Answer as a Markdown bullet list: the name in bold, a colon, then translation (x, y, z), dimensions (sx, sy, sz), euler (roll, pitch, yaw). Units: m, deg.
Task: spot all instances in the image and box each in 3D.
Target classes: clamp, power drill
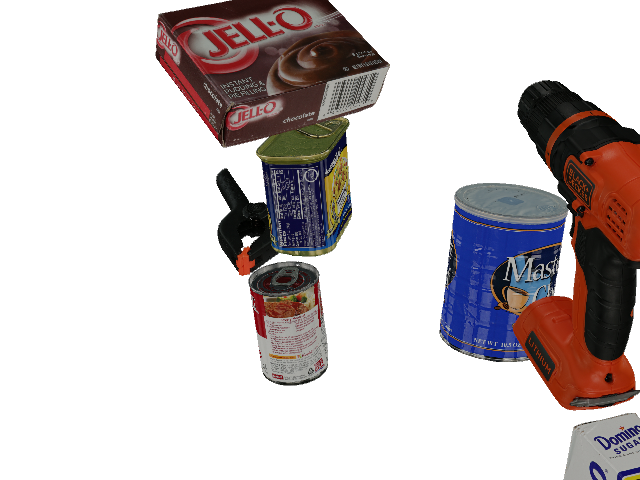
- **clamp**: translation (-0.061, -0.028, 1.203), dimensions (0.120, 0.039, 0.171), euler (-7, 42, 5)
- **power drill**: translation (0.173, 0.004, 0.715), dimensions (0.057, 0.188, 0.184), euler (-8, 35, -10)

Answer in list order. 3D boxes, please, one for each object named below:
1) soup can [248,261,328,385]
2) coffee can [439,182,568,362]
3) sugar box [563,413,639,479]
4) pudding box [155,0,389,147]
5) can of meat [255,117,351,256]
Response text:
- **soup can**: translation (-0.029, 0.080, 1.033), dimensions (0.068, 0.102, 0.068), euler (-6, 25, 2)
- **coffee can**: translation (0.169, 0.028, 0.992), dimensions (0.103, 0.140, 0.103), euler (4, 20, -1)
- **sugar box**: translation (0.176, 0.170, 0.502), dimensions (0.048, 0.093, 0.176), euler (-9, 28, -21)
- **pudding box**: translation (-0.030, -0.108, 0.641), dimensions (0.113, 0.090, 0.039), euler (-17, -36, -30)
- **can of meat**: translation (-0.009, -0.044, 0.849), dimensions (0.057, 0.084, 0.102), euler (1, 24, 15)
